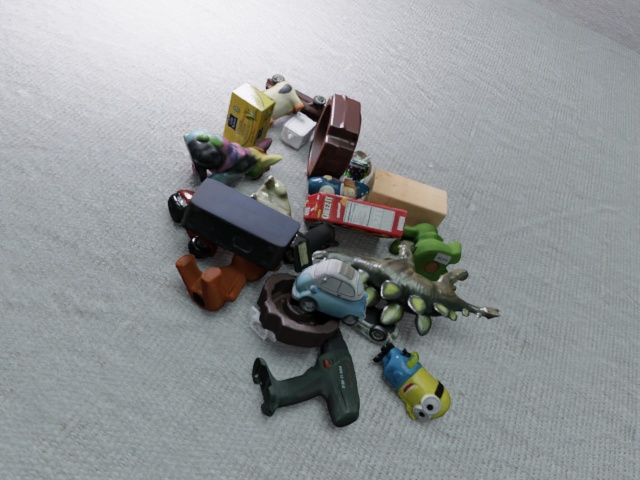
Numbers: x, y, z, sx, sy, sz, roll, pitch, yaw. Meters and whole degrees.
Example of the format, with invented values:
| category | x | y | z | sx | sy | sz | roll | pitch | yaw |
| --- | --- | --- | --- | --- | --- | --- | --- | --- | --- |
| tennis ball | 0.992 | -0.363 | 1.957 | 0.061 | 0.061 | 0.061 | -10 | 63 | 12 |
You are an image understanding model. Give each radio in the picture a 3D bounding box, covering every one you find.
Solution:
| category | x | y | z | sx | sy | sz | roll | pitch | yaw |
| --- | --- | --- | --- | --- | --- | --- | --- | --- | --- |
| radio | -0.166 | -0.033 | 1.132 | 0.230 | 0.073 | 0.131 | 26 | 31 | -2 |

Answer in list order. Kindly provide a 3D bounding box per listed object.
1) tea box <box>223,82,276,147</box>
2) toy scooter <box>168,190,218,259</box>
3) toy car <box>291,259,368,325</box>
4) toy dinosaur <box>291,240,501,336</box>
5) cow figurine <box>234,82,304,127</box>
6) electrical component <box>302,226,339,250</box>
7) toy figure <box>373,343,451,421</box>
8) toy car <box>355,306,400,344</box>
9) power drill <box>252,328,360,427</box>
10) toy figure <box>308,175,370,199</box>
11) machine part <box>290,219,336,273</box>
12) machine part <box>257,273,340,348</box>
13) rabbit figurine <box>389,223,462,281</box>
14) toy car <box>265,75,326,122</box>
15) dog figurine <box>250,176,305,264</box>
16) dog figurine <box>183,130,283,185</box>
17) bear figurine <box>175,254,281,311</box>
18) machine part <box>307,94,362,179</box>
| category | x | y | z | sx | sy | sz | roll | pitch | yaw |
| --- | --- | --- | --- | --- | --- | --- | --- | --- | --- |
| tea box | -0.186 | -0.305 | 1.386 | 0.098 | 0.169 | 0.068 | 33 | 50 | 8 |
| toy scooter | -0.256 | -0.045 | 1.222 | 0.135 | 0.075 | 0.184 | -18 | 65 | -31 |
| toy car | 0.030 | 0.095 | 1.080 | 0.162 | 0.102 | 0.109 | 23 | 34 | 1 |
| toy dinosaur | 0.173 | 0.095 | 1.204 | 0.472 | 0.105 | 0.198 | 20 | 39 | 7 |
| cow figurine | -0.157 | -0.376 | 1.483 | 0.195 | 0.085 | 0.127 | -26 | 93 | -7 |
| electrical component | -0.003 | -0.004 | 1.319 | 0.094 | 0.021 | 0.063 | -2 | 55 | -22 |
| toy figure | 0.197 | 0.293 | 1.128 | 0.089 | 0.082 | 0.180 | -28 | 65 | -33 |
| toy car | 0.087 | 0.163 | 1.204 | 0.202 | 0.056 | 0.073 | 31 | 43 | 3 |
| power drill | -0.027 | 0.265 | 1.072 | 0.207 | 0.086 | 0.232 | 3 | 46 | -28 |
| toy figure | 0.049 | -0.128 | 1.368 | 0.155 | 0.064 | 0.058 | 6 | 61 | 6 |
| machine part | -0.016 | 0.009 | 1.160 | 0.039 | 0.084 | 0.139 | 7 | 34 | 37 |
| machine part | -0.044 | 0.144 | 1.106 | 0.179 | 0.056 | 0.179 | 17 | 33 | -11 |
| rabbit figurine | 0.259 | 0.019 | 1.363 | 0.159 | 0.121 | 0.170 | 10 | 33 | -5 |
| toy car | -0.072 | -0.403 | 1.557 | 0.202 | 0.089 | 0.053 | 28 | 54 | 3 |
| dog figurine | -0.086 | -0.047 | 1.286 | 0.190 | 0.121 | 0.172 | 40 | 53 | -6 |
| dog figurine | -0.206 | -0.207 | 1.306 | 0.219 | 0.191 | 0.109 | -22 | 56 | -15 |
| bear figurine | -0.185 | 0.059 | 1.135 | 0.120 | 0.131 | 0.196 | 26 | 50 | 35 |
| machine part | 0.037 | -0.262 | 1.416 | 0.087 | 0.201 | 0.201 | 14 | 50 | -13 |
